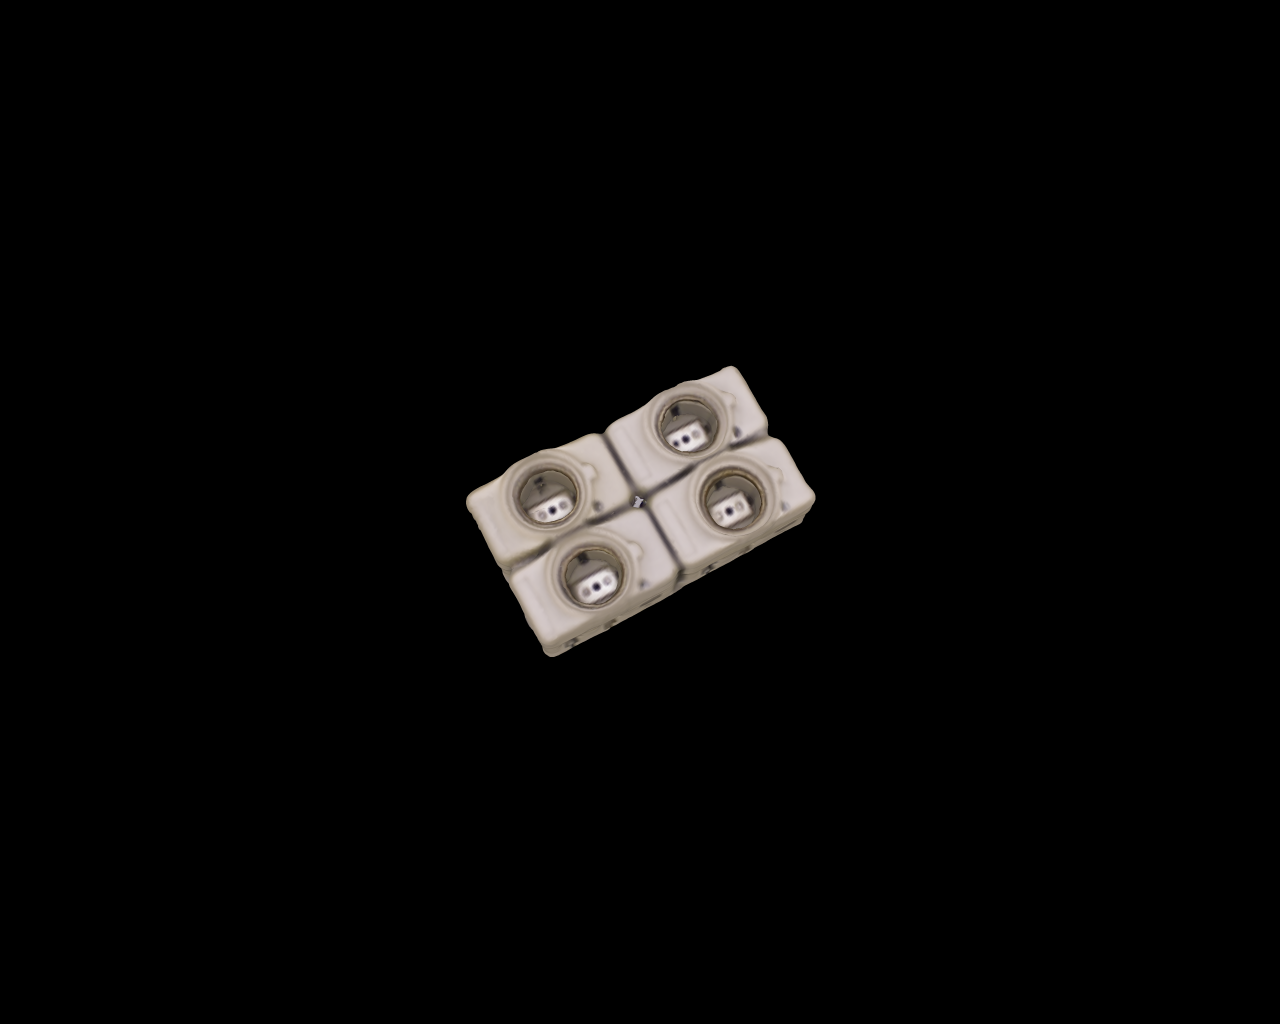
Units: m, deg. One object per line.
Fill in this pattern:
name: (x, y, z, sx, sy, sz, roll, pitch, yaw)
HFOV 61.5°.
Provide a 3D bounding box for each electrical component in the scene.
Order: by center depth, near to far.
electrical component: (0.001, -0.003, 0.650, 0.186, 0.105, 0.060, -27, -14, -7)
